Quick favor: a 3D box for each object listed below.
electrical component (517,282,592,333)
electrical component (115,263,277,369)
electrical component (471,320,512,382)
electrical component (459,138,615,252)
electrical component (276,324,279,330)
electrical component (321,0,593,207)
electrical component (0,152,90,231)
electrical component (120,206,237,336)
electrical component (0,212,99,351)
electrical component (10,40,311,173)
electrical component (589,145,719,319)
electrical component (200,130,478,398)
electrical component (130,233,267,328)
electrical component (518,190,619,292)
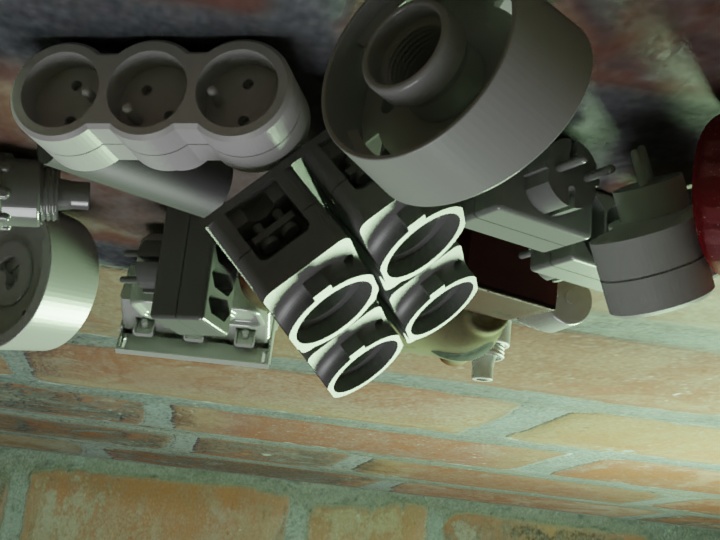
[{"bbox_3d":[0.142,0.028,0.811,0.040,0.040,0.078,11,163,-18],"label":"electrical component"},{"bbox_3d":[-0.130,0.034,0.870,0.121,0.078,0.063,6,134,-1],"label":"electrical component"},{"bbox_3d":[0.104,0.061,0.899,0.043,0.062,0.043,5,164,2],"label":"electrical component"},{"bbox_3d":[0.099,-0.046,0.565,0.066,0.047,0.077,15,161,-29],"label":"electrical component"},{"bbox_3d":[-0.095,0.040,0.944,0.035,0.035,0.061,1,161,15],"label":"electrical component"},{"bbox_3d":[0.036,-0.072,0.418,0.099,0.099,0.064,-8,152,39],"label":"electrical component"},{"bbox_3d":[-0.200,-0.048,0.670,0.062,0.048,0.048,2,165,-14],"label":"electrical component"},{"bbox_3d":[-0.127,-0.002,0.727,0.076,0.083,0.047,1,163,15],"label":"electrical component"},{"bbox_3d":[-0.231,0.006,0.756,0.108,0.108,0.060,-5,166,33],"label":"electrical component"},{"bbox_3d":[-0.092,-0.073,0.530,0.138,0.052,0.073,2,163,11],"label":"electrical component"},{"bbox_3d":[0.154,-0.029,0.559,0.052,0.073,0.138,-15,-174,27],"label":"electrical component"},{"bbox_3d":[0.000,0.000,0.581,0.105,0.060,0.186,-37,158,-5],"label":"electrical component"},{"bbox_3d":[-0.114,0.005,0.787,0.095,0.059,0.053,5,163,4],"label":"electrical component"},{"bbox_3d":[0.130,-0.014,0.662,0.066,0.047,0.077,15,161,-29],"label":"electrical component"}]
